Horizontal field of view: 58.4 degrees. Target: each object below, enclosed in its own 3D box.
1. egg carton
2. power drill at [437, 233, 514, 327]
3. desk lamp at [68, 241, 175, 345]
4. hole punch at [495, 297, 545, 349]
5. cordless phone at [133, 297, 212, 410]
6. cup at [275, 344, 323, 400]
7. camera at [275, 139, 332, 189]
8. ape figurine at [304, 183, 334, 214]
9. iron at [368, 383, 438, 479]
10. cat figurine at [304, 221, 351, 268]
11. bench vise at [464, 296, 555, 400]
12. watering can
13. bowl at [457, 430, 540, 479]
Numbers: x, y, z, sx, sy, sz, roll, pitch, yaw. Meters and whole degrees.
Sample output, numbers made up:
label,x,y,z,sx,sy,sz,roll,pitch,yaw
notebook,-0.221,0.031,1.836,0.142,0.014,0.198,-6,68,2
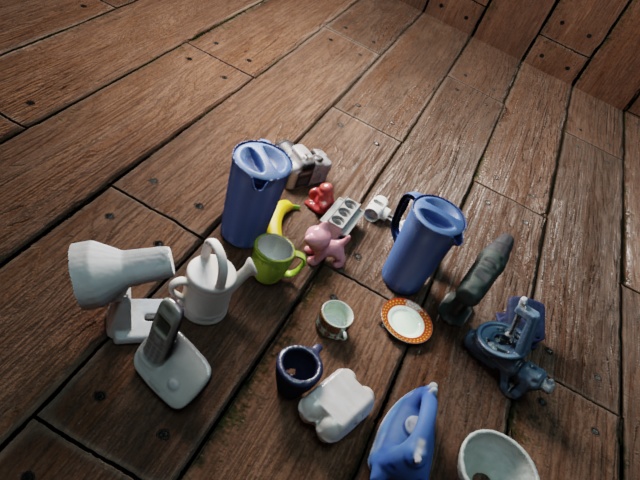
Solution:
label,x,y,z,sx,sy,sz,roll,pitch,yaw
egg carton,0.034,0.319,1.106,0.107,0.069,0.151,42,45,19
power drill,0.369,0.103,1.368,0.075,0.208,0.230,35,44,12
desk lamp,-0.354,0.091,1.056,0.204,0.213,0.117,1,47,-23
hole punch,0.503,0.204,1.413,0.109,0.091,0.101,12,44,-12
cordless phone,-0.253,0.198,1.014,0.147,0.185,0.094,38,44,16
cup,-0.042,0.258,1.115,0.091,0.095,0.118,36,44,14
camera,-0.057,-0.226,1.588,0.143,0.101,0.136,-17,56,-36
ape figurine,0.007,-0.115,1.512,0.076,0.092,0.077,9,44,-15
iron,0.184,0.352,1.086,0.118,0.141,0.258,26,42,3
cat figurine,0.013,0.005,1.375,0.128,0.117,0.067,4,46,-20
bench vise,0.445,0.232,1.264,0.207,0.219,0.122,33,43,10
watering can,-0.213,0.073,1.151,0.100,0.194,0.173,41,45,18
bowl,0.329,0.457,1.095,0.168,0.074,0.167,13,44,-12
